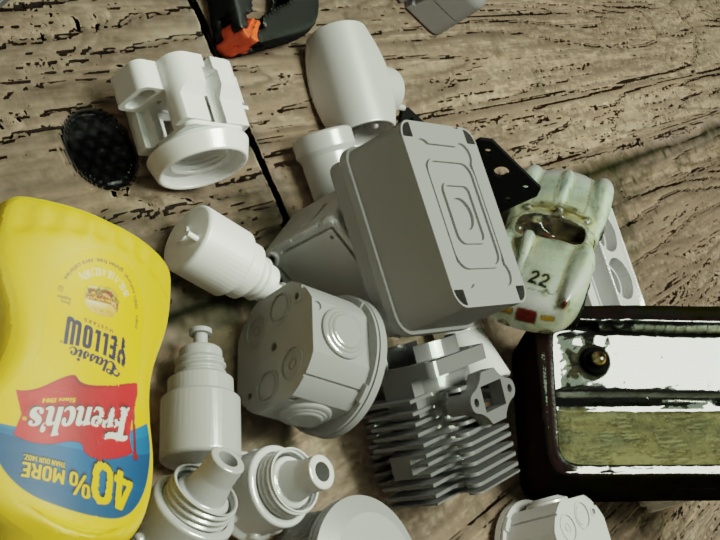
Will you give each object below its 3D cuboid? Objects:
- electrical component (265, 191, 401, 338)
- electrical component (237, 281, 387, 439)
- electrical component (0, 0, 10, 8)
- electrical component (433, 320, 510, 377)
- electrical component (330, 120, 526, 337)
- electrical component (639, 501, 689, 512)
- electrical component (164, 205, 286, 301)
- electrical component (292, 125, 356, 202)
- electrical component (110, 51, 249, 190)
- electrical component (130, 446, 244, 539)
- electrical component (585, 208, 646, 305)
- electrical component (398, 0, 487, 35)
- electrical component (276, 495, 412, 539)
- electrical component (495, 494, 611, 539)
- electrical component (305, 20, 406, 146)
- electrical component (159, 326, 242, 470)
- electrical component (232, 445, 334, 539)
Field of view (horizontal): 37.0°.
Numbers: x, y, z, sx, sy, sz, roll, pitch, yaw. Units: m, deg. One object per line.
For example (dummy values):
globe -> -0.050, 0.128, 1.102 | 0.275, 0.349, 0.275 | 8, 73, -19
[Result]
electrical component -> 0.000, 0.000, 0.660 | 0.096, 0.062, 0.061 | 52, 38, -16
electrical component -> -0.027, 0.048, 0.585 | 0.051, 0.080, 0.080 | 21, 54, -36
electrical component -> -0.177, -0.158, 0.514 | 0.050, 0.089, 0.055 | 49, 39, -20
electrical component -> 0.070, 0.049, 0.735 | 0.044, 0.044, 0.065 | -3, 67, -51
electrical component -> 0.038, -0.022, 0.616 | 0.078, 0.057, 0.113 | -2, 71, -51
electrical component -> 0.288, 0.146, 0.885 | 0.109, 0.109, 0.056 | -13, 77, -53
electrical component -> -0.071, -0.004, 0.593 | 0.078, 0.040, 0.040 | 33, 47, -36
electrical component -> -0.019, -0.066, 0.696 | 0.040, 0.040, 0.046 | -16, 89, -53
electrical component -> -0.095, -0.081, 0.597 | 0.078, 0.058, 0.057 | 0, 67, -51
electrical component -> -0.077, 0.110, 0.496 | 0.048, 0.062, 0.048 | 32, 18, -11
electrical component -> 0.189, 0.017, 0.878 | 0.079, 0.063, 0.121 | 0, 70, -51
electrical component -> 0.060, -0.247, 0.879 | 0.095, 0.059, 0.053 | 37, 45, -32
electrical component -> -0.009, 0.162, 0.563 | 0.080, 0.051, 0.080 | 28, 50, -39
electrical component -> 0.130, 0.190, 0.716 | 0.080, 0.051, 0.080 | 28, 50, -39
electrical component -> 0.005, -0.127, 0.756 | 0.079, 0.043, 0.077 | 2, 67, -50
electrical component -> -0.080, 0.066, 0.541 | 0.040, 0.040, 0.078 | 23, 53, -42
electrical component -> -0.041, 0.109, 0.545 | 0.048, 0.062, 0.048 | 28, 50, -39
